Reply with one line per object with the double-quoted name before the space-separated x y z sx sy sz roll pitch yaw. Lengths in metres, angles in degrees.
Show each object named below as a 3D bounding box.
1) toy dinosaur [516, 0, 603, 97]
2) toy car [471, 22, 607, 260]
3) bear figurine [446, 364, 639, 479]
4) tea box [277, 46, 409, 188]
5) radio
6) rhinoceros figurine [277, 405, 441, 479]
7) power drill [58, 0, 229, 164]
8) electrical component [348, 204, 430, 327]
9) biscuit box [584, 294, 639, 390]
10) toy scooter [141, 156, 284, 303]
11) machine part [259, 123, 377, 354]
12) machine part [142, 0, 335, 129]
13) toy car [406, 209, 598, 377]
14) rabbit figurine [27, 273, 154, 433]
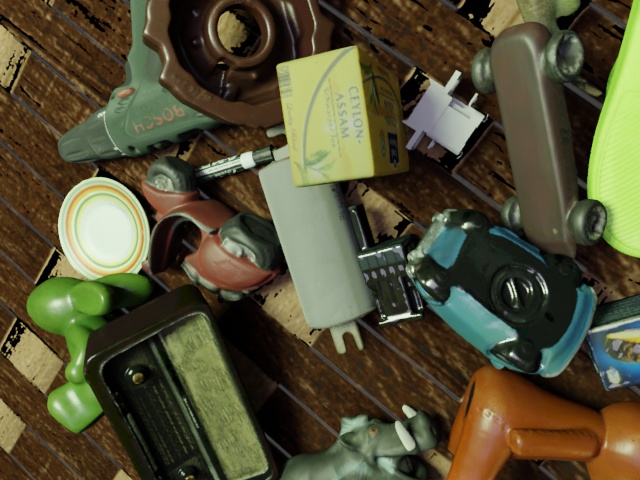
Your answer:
"toy dinosaur" 0.174 -0.355 0.424 0.199 0.105 0.470 3 102 15
"toy car" 0.189 -0.081 0.457 0.089 0.053 0.202 7 120 58
"bear figurine" 0.224 0.189 0.482 0.196 0.120 0.131 17 107 9
"tea box" 0.029 -0.100 0.471 0.068 0.169 0.098 -7 98 18
"radio" -0.143 0.175 0.564 0.131 0.073 0.229 -23 108 -13
"rhinoceros figurine" 0.044 0.241 0.573 0.190 0.073 0.112 -30 81 20
"power drill" -0.204 -0.196 0.580 0.232 0.086 0.207 -5 93 17
"electrical component" 0.069 0.018 0.528 0.048 0.075 0.119 -15 90 20
"biscuit box" 0.333 0.068 0.455 0.203 0.063 0.059 -21 92 20
"toy scooter" -0.133 0.008 0.590 0.184 0.075 0.135 37 114 8
"machine part" -0.001 -0.002 0.544 0.079 0.079 0.243 -16 92 19
"machine part" -0.076 -0.193 0.506 0.179 0.056 0.179 -3 99 -21
"toy car" 0.150 0.050 0.486 0.162 0.103 0.109 32 72 4
"rabbit figurine" -0.267 0.106 0.617 0.170 0.121 0.159 46 111 6
